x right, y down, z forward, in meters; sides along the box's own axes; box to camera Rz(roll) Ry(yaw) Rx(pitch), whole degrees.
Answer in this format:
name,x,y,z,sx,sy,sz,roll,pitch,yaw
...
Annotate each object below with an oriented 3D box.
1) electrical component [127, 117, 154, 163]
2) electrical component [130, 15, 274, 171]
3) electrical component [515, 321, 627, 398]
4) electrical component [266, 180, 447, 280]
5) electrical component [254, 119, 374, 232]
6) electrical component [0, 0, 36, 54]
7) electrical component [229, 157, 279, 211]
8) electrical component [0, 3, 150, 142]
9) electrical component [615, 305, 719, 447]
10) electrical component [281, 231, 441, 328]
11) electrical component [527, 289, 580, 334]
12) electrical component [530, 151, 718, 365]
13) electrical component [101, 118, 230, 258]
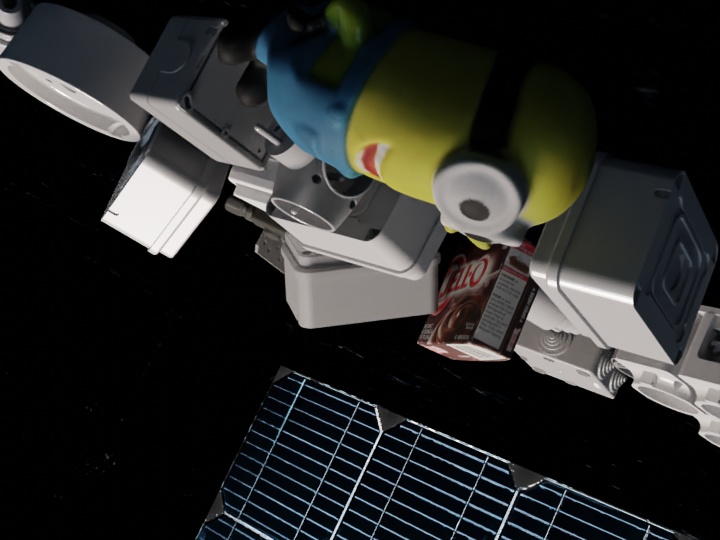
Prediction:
name,x,y,z,sx,sy,sz,roll,pitch,yaw
electrical component,-0.151,-0.097,0.908,0.059,0.053,0.095,30,169,-24
electrical component,-0.085,-0.107,0.668,0.061,0.061,0.096,17,167,44
electrical component,0.184,0.068,0.941,0.100,0.048,0.100,20,169,33
electrical component,0.004,-0.046,0.716,0.113,0.078,0.057,17,163,44
electrical component,-0.030,-0.075,0.649,0.079,0.077,0.044,34,167,-38
electrical component,-0.248,-0.177,0.766,0.048,0.048,0.062,27,164,-8
electrical component,-0.043,-0.061,0.801,0.062,0.061,0.096,19,168,36
electrical component,-0.188,-0.142,0.746,0.108,0.060,0.108,25,170,5
electrical component,0.282,0.091,0.778,0.186,0.060,0.105,33,168,-35
electrical component,0.000,0.000,0.836,0.113,0.057,0.078,-6,-160,-13
electrical component,0.153,0.029,0.838,0.078,0.040,0.040,30,170,-22
electrical component,0.143,-0.005,0.575,0.057,0.078,0.113,16,167,33
electrical component,-0.136,-0.073,0.789,0.057,0.078,0.113,32,-146,-18
